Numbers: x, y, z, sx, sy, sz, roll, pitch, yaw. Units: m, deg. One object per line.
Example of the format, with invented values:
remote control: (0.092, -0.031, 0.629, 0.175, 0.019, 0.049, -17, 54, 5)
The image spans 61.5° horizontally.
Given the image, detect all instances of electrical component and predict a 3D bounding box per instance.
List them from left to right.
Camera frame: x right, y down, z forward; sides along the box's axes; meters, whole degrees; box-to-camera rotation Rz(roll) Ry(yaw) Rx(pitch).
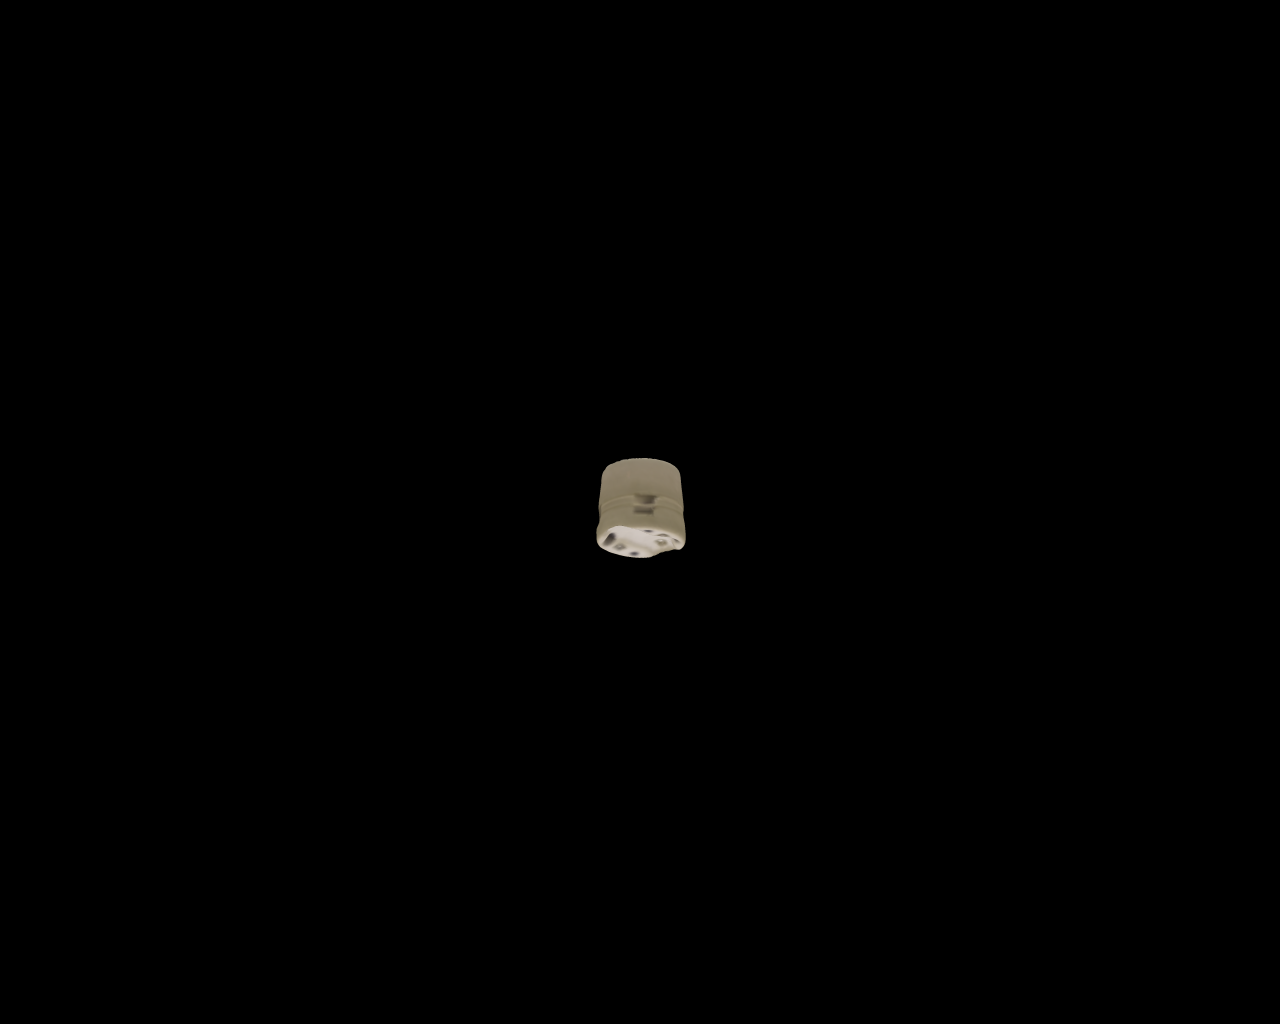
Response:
electrical component: (0.001, -0.003, 0.650, 0.055, 0.047, 0.055, 0, -22, 0)
